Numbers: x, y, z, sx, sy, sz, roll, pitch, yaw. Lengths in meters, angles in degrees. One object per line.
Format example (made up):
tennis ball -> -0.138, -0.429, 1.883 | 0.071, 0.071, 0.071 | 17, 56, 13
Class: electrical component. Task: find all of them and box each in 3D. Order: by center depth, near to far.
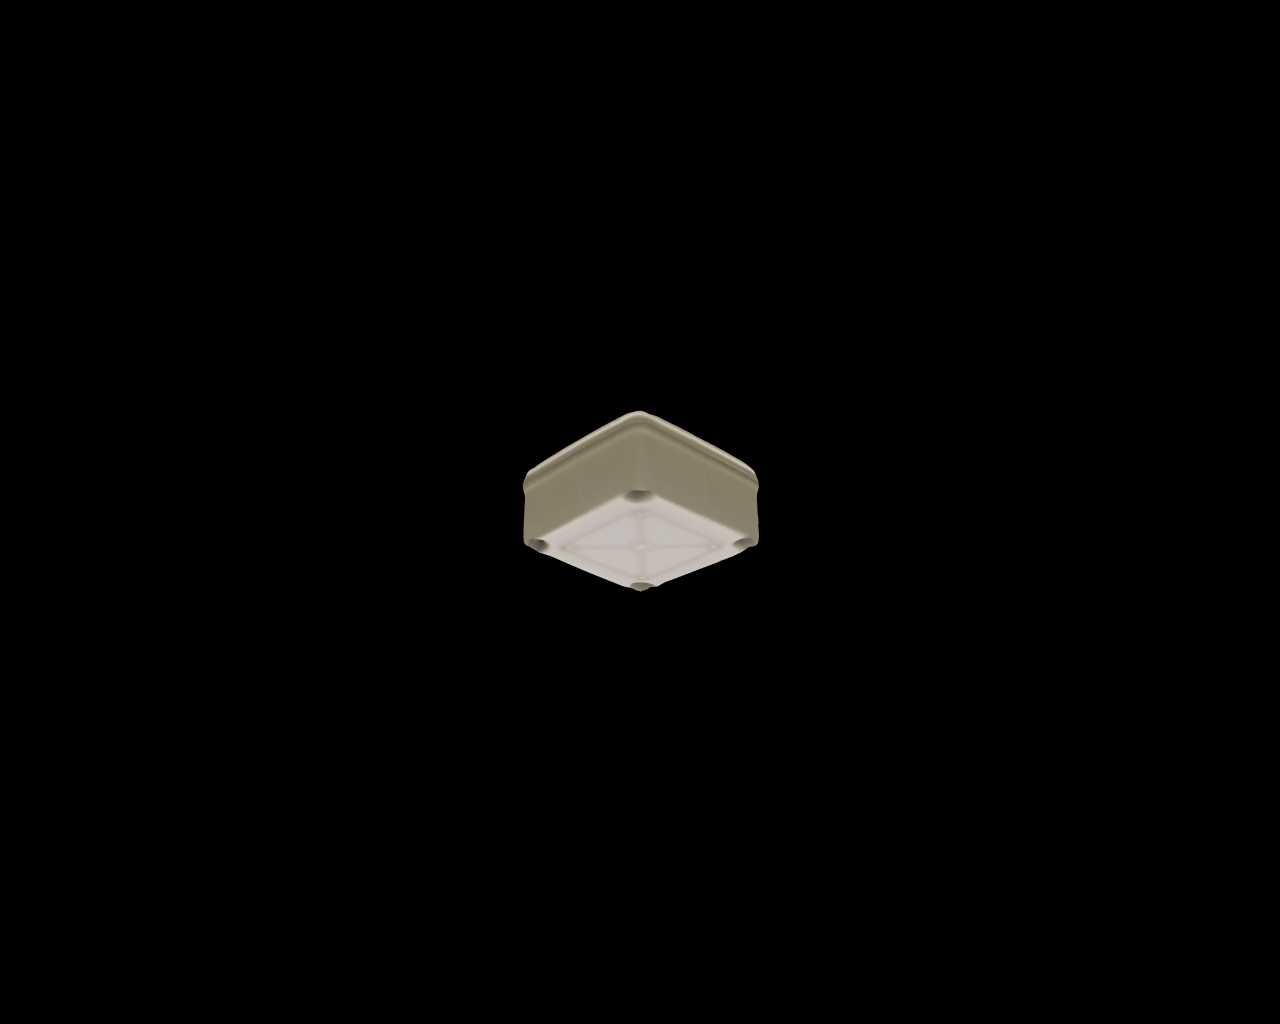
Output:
electrical component -> 0.001, -0.003, 0.650 | 0.108, 0.056, 0.108 | 25, -37, -38
